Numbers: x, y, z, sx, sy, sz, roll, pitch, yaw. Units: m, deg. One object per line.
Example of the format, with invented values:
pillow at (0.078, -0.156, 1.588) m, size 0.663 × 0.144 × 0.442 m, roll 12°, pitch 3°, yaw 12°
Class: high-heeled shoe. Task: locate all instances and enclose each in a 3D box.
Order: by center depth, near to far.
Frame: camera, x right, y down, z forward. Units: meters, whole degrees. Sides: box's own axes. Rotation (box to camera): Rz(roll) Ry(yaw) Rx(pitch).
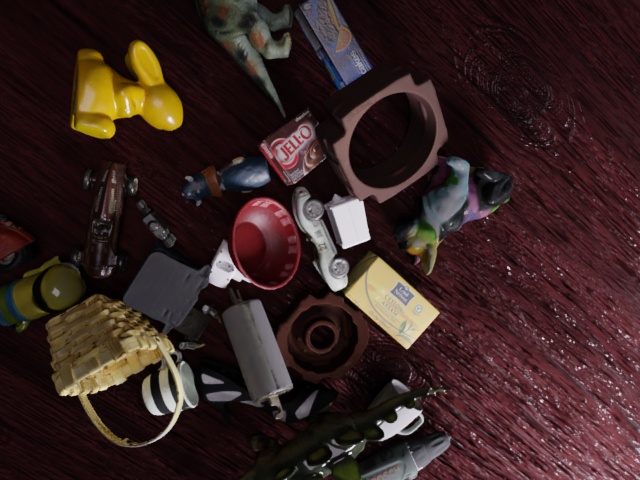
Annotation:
high-heeled shoe at (-0.101, 0.260, 0.986) m, size 0.249 × 0.086 × 0.145 m, roll -14°, pitch 107°, yaw 1°

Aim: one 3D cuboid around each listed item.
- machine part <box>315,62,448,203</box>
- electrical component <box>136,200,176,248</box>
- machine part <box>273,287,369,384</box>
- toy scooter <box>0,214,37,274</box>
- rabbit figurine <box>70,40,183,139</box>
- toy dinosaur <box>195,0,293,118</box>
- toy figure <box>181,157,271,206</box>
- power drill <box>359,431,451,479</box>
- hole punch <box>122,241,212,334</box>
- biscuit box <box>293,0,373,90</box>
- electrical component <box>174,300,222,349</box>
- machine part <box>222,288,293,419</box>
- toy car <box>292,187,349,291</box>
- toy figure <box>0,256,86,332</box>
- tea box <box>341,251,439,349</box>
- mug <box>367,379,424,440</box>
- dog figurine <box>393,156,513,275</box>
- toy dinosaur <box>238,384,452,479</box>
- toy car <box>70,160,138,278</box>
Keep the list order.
machine part at (0.106, -0.182, 0.921) m, size 0.201 × 0.087 × 0.200 m, roll -34°, pitch 131°, yaw -3°
electrical component at (-0.283, -0.028, 0.920) m, size 0.021 × 0.063 × 0.094 m, roll -37°, pitch 103°, yaw -2°
machine part at (0.001, 0.178, 1.012) m, size 0.179 × 0.056 × 0.179 m, roll -2°, pitch 99°, yaw -12°
toy scooter at (-0.566, 0.008, 0.870) m, size 0.184 × 0.075 × 0.135 m, roll -26°, pitch 102°, yaw -1°
rabbit figurine at (-0.308, -0.234, 0.874) m, size 0.173 × 0.122 × 0.162 m, roll 8°, pitch 88°, yaw -26°
toy dinosaur at (-0.138, -0.407, 0.866) m, size 0.192 × 0.131 × 0.404 m, roll 3°, pitch 103°, yaw 1°
toy figure at (-0.164, -0.104, 0.935) m, size 0.154 × 0.058 × 0.064 m, roll -14°, pitch 94°, yaw -3°
power drill at (0.177, 0.510, 1.086) m, size 0.232 × 0.086 × 0.207 m, roll -16°, pitch 105°, yaw -6°
hole punch at (-0.267, 0.075, 0.931) m, size 0.115 × 0.092 × 0.142 m, roll 33°, pitch 89°, yaw -21°
biscuit box at (0.035, -0.326, 0.935) m, size 0.063 × 0.059 × 0.202 m, roll -34°, pitch 104°, yaw -4°
electrical component at (-0.227, 0.146, 0.969) m, size 0.078 × 0.045 × 0.102 m, roll 39°, pitch 90°, yaw -15°
machine part at (-0.111, 0.194, 0.945) m, size 0.079 × 0.079 × 0.243 m, roll -23°, pitch 72°, yaw -6°
toy car at (-0.002, -0.003, 0.972) m, size 0.056 × 0.073 × 0.201 m, roll -26°, pitch 103°, yaw -7°
toy figure at (-0.474, 0.098, 0.886) m, size 0.180 × 0.089 × 0.082 m, roll -19°, pitch 125°, yaw 4°
tea box at (0.129, 0.113, 1.019) m, size 0.169 × 0.068 × 0.098 m, roll 40°, pitch 91°, yaw -13°
mug at (0.143, 0.344, 1.058) m, size 0.109 × 0.081 × 0.107 m, roll 40°, pitch 102°, yaw -21°
dog figurine at (0.241, -0.040, 0.999) m, size 0.191 × 0.108 × 0.219 m, roll 15°, pitch 100°, yaw -15°
toy dinosaur at (0.015, 0.368, 0.972) m, size 0.471 × 0.199 × 0.105 m, roll -34°, pitch 106°, yaw -2°
toy car at (-0.366, -0.033, 0.912) m, size 0.089 × 0.053 × 0.202 m, roll 11°, pitch 98°, yaw -9°
